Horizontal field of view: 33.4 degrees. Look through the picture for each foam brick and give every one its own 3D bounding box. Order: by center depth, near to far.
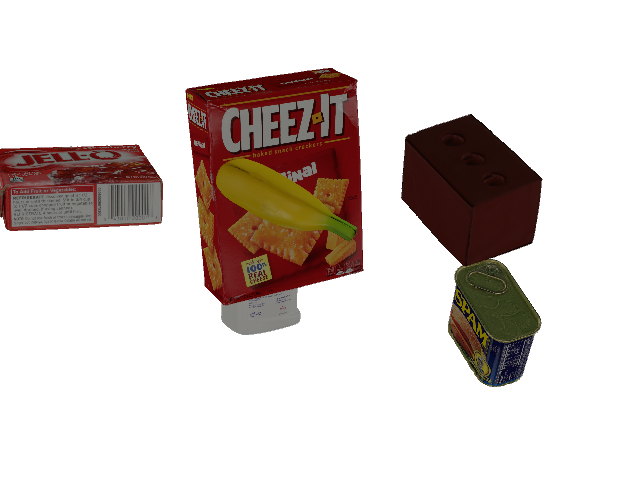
[{"bbox_3d":[0.092,-0.032,0.665,0.052,0.051,0.078,-20,46,-22],"label":"foam brick"}]

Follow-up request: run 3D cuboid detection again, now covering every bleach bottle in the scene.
[{"bbox_3d":[-0.069,-0.013,1.313,0.102,0.251,0.068,-11,25,-35],"label":"bleach bottle"}]

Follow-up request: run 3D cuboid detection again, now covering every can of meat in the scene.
[{"bbox_3d":[0.170,0.084,1.070,0.057,0.102,0.084,-15,-40,-16],"label":"can of meat"}]

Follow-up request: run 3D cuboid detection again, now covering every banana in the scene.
[{"bbox_3d":[-0.047,-0.036,0.853,0.069,0.037,0.198,41,-6,-31],"label":"banana"}]

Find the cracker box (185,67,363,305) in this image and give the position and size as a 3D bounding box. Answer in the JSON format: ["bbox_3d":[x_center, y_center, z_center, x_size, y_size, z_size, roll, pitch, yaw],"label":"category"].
[{"bbox_3d":[-0.042,-0.056,1.089,0.164,0.214,0.072,-12,23,-23],"label":"cracker box"}]

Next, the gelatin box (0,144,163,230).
[{"bbox_3d":[-0.141,-0.033,0.616,0.089,0.030,0.073,-3,21,-20],"label":"gelatin box"}]
